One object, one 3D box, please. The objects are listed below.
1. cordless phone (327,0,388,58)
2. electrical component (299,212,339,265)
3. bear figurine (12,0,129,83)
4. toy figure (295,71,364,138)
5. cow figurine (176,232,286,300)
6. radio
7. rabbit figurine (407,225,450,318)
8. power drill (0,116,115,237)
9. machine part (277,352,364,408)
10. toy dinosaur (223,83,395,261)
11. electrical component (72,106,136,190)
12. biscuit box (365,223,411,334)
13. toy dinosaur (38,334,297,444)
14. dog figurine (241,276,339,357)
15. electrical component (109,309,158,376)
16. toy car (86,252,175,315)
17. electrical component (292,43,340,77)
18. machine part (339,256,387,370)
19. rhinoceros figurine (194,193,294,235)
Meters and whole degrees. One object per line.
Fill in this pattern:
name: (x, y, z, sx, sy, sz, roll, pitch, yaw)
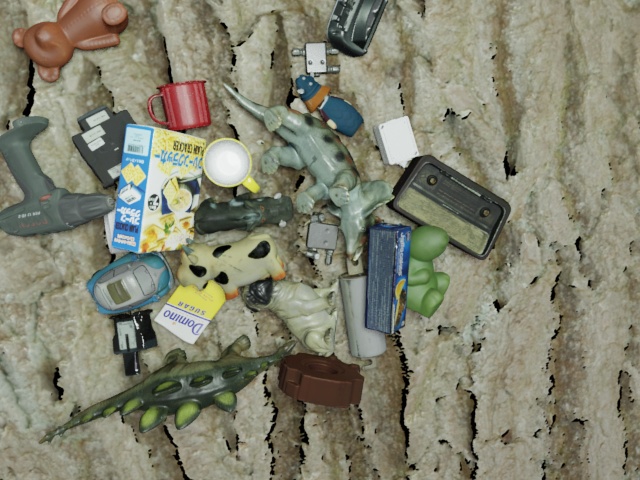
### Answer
cordless phone: (0.028, -0.448, 1.025, 0.184, 0.089, 0.146, 23, 95, 2)
electrical component: (-0.001, -0.004, 1.082, 0.078, 0.045, 0.102, 13, 95, -7)
bear figurine: (-0.441, -0.375, 0.940, 0.196, 0.132, 0.120, -32, 99, -9)
toy figure: (0.013, -0.261, 1.046, 0.154, 0.064, 0.058, 37, 129, -5)
cow figurine: (-0.174, 0.040, 0.997, 0.195, 0.085, 0.127, -20, 105, 2)
radio: (0.263, -0.069, 1.095, 0.229, 0.073, 0.131, 29, 93, -11)
rabbit figurine: (0.196, 0.038, 1.072, 0.159, 0.121, 0.170, 26, 122, 23)
power drill: (-0.493, -0.113, 0.967, 0.232, 0.086, 0.207, -19, 100, 18)
machine part: (0.002, 0.271, 1.058, 0.179, 0.179, 0.056, 10, 94, -9)
toy dinosaur: (-0.003, -0.157, 1.024, 0.131, 0.192, 0.405, -36, 86, 33)
electrical component: (-0.385, -0.177, 0.992, 0.115, 0.058, 0.134, -33, 101, -21)
biscuit box: (0.129, 0.070, 1.017, 0.063, 0.059, 0.202, 9, 102, 34)
toy dinosaur: (-0.265, 0.276, 1.007, 0.472, 0.198, 0.105, -18, 96, -7)
dog figurine: (-0.061, 0.151, 1.079, 0.191, 0.121, 0.172, 2, 94, 7)
electrical component: (-0.357, 0.197, 1.037, 0.075, 0.047, 0.119, -14, 86, 16)
toy car: (-0.366, 0.083, 1.018, 0.162, 0.103, 0.109, -23, 98, -6)
electrical component: (-0.008, -0.351, 1.050, 0.094, 0.021, 0.063, -3, 98, -8)
machine part: (0.089, 0.148, 1.098, 0.079, 0.079, 0.243, -10, 97, -6)
rhinoceros figurine: (-0.145, -0.053, 1.025, 0.190, 0.112, 0.073, -7, 96, 1)
